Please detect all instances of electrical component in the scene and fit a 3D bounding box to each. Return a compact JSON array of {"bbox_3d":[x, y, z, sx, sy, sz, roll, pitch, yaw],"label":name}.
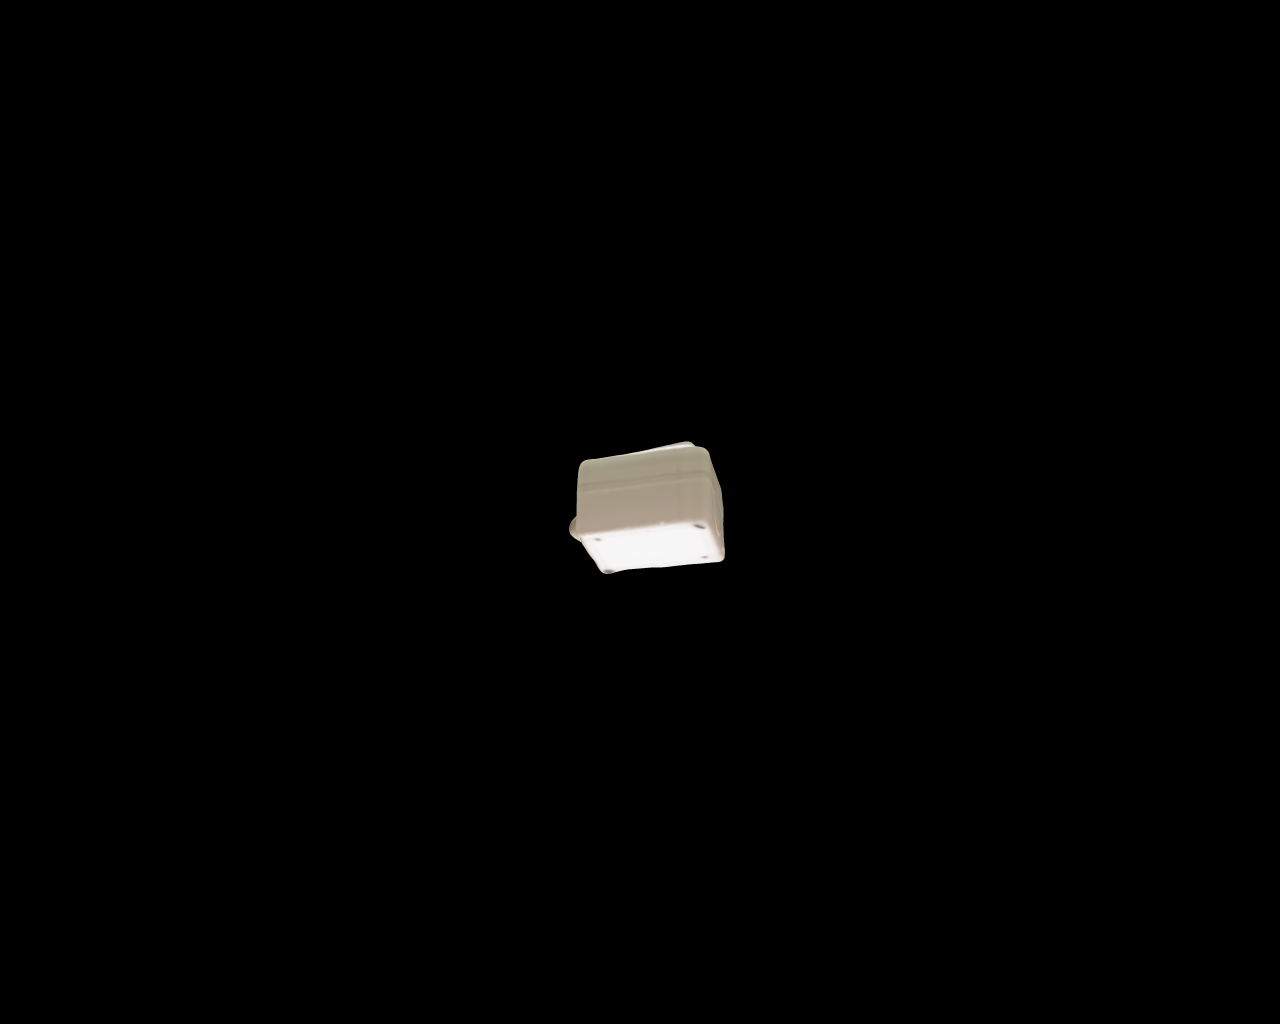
[{"bbox_3d":[0.001,-0.003,0.650,0.096,0.061,0.061,-6,-28,12],"label":"electrical component"}]
